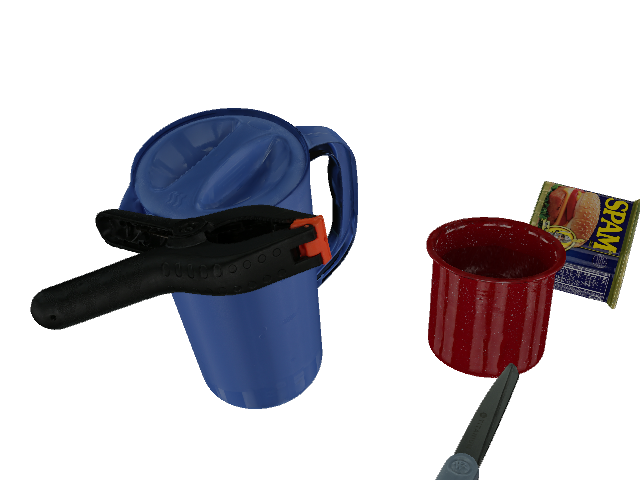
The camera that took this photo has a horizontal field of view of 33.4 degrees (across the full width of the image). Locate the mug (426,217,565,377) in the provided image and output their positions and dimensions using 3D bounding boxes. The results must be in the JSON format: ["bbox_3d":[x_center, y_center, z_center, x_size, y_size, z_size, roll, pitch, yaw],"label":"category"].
[{"bbox_3d":[0.114,0.035,0.742,0.093,0.081,0.117,-5,28,-12],"label":"mug"}]

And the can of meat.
[{"bbox_3d":[0.218,0.000,0.899,0.084,0.057,0.102,15,45,15],"label":"can of meat"}]

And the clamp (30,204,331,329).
[{"bbox_3d":[-0.083,0.013,0.625,0.172,0.039,0.120,-4,34,23],"label":"clamp"}]

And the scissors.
[{"bbox_3d":[0.085,0.137,0.561,0.096,0.016,0.201,26,44,33],"label":"scissors"}]

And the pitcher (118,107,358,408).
[{"bbox_3d":[-0.053,0.020,0.861,0.149,0.243,0.145,8,47,16],"label":"pitcher"}]
